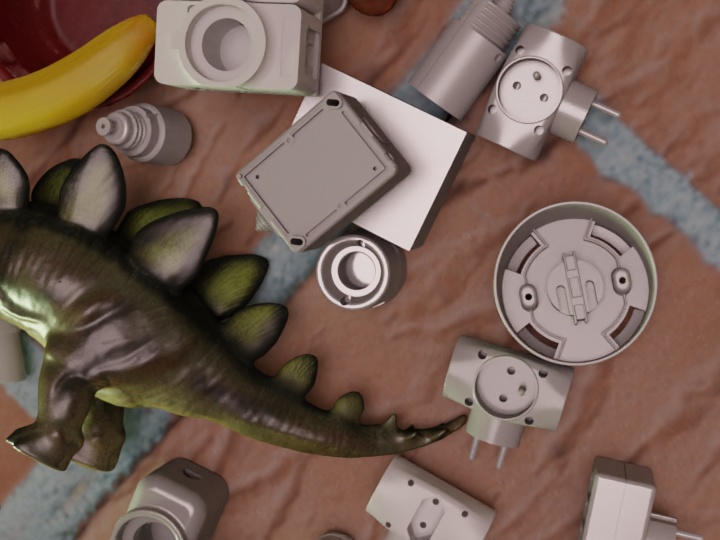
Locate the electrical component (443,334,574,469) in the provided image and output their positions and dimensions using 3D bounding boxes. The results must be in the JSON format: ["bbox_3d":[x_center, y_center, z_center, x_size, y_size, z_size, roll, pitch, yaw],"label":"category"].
[{"bbox_3d":[0.092,0.091,0.705,0.077,0.044,0.079,16,97,11],"label":"electrical component"}]

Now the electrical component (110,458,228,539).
[{"bbox_3d":[-0.138,0.188,0.758,0.054,0.059,0.095,24,99,10],"label":"electrical component"}]

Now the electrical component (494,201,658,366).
[{"bbox_3d":[0.135,0.011,0.677,0.099,0.064,0.099,-1,83,10],"label":"electrical component"}]

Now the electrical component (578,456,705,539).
[{"bbox_3d":[0.181,0.173,0.691,0.076,0.047,0.083,11,97,11],"label":"electrical component"}]

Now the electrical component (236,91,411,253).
[{"bbox_3d":[-0.025,-0.055,0.657,0.096,0.061,0.061,-39,86,13],"label":"electrical component"}]

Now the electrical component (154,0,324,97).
[{"bbox_3d":[-0.071,-0.184,0.651,0.089,0.062,0.150,5,96,12],"label":"electrical component"}]

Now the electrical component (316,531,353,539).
[{"bbox_3d":[-0.022,0.202,0.731,0.035,0.061,0.035,1,95,12],"label":"electrical component"}]

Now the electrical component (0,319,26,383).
[{"bbox_3d":[-0.266,0.048,0.785,0.044,0.044,0.065,3,90,12],"label":"electrical component"}]

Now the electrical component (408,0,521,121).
[{"bbox_3d":[0.072,-0.142,0.692,0.043,0.043,0.081,38,101,7],"label":"electrical component"}]

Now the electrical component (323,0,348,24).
[{"bbox_3d":[-0.066,-0.208,0.711,0.078,0.057,0.113,-26,89,13],"label":"electrical component"}]

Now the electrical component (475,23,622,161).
[{"bbox_3d":[0.125,-0.105,0.683,0.079,0.044,0.077,26,99,9],"label":"electrical component"}]

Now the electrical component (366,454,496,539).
[{"bbox_3d":[0.040,0.177,0.725,0.077,0.043,0.079,29,100,9],"label":"electrical component"}]

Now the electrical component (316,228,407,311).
[{"bbox_3d":[0.000,0.000,0.718,0.055,0.047,0.055,1,95,13],"label":"electrical component"}]

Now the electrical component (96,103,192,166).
[{"bbox_3d":[-0.149,-0.093,0.731,0.040,0.078,0.040,0,91,27],"label":"electrical component"}]
